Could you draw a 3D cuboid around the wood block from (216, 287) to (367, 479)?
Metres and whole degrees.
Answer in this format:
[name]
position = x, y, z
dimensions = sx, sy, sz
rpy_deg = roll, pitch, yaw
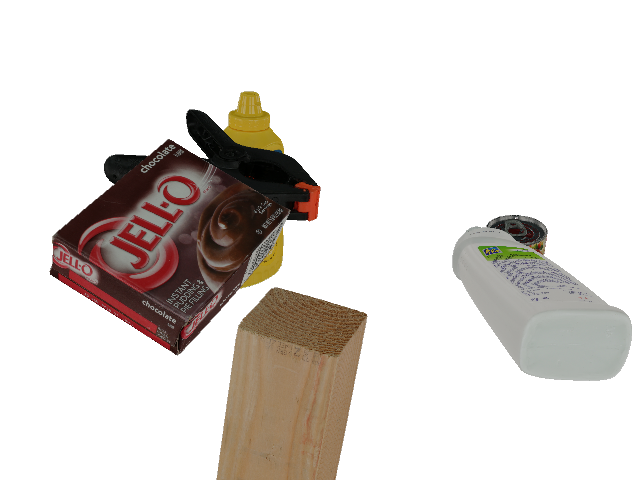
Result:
[wood block]
position = -0.029, 0.158, 0.928
dimensions = 0.090, 0.206, 0.090
rpy_deg = 15, 25, 13

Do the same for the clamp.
[clamp]
position = -0.083, -0.052, 0.844
dimensions = 0.172, 0.039, 0.120
rpy_deg = 25, 45, 32

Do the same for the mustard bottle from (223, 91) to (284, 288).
[mustard bottle]
position = -0.073, -0.054, 1.069
dimensions = 0.058, 0.192, 0.096
rpy_deg = 15, 24, 30

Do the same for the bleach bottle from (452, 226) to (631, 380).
[bleach bottle]
position = 0.191, 0.044, 1.000
dimensions = 0.102, 0.068, 0.251
rpy_deg = 3, 20, -11

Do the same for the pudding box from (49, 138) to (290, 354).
[pudding box]
position = -0.085, 0.001, 0.611
dimensions = 0.090, 0.039, 0.113
rpy_deg = 31, 43, 10

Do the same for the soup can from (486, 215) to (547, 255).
[soup can]
position = 0.221, 0.031, 1.219
dimensions = 0.068, 0.102, 0.068
rpy_deg = -2, 29, 1
